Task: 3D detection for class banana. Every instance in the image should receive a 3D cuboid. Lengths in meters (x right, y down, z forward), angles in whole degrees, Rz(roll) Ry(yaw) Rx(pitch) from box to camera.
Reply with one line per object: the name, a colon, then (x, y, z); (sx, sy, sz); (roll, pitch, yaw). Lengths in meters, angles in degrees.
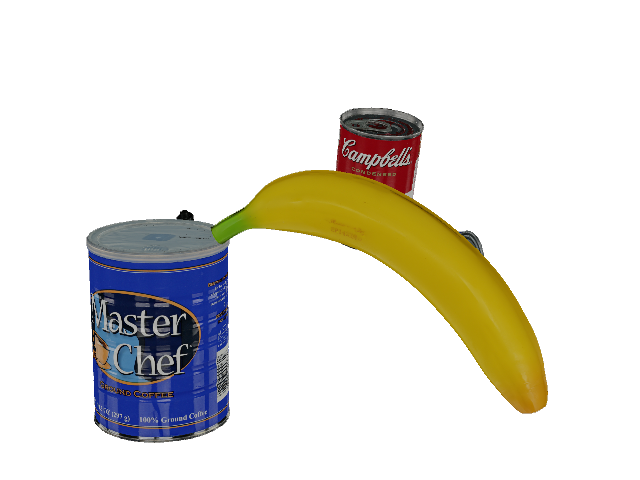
banana: (0.043, 0.015, 0.560); (0.198, 0.070, 0.037); (29, 14, 6)

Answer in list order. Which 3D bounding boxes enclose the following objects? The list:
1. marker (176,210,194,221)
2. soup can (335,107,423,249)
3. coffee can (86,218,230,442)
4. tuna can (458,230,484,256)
marker: (-0.144, 0.020, 1.207); (0.020, 0.121, 0.020); (-6, 30, 3)
soup can: (0.044, -0.050, 0.877); (0.068, 0.102, 0.068); (5, 26, -2)
coffee can: (-0.118, 0.063, 0.788); (0.103, 0.140, 0.103); (1, 14, 0)
tuna can: (0.145, 0.032, 1.155); (0.034, 0.086, 0.086); (0, 0, 34)
